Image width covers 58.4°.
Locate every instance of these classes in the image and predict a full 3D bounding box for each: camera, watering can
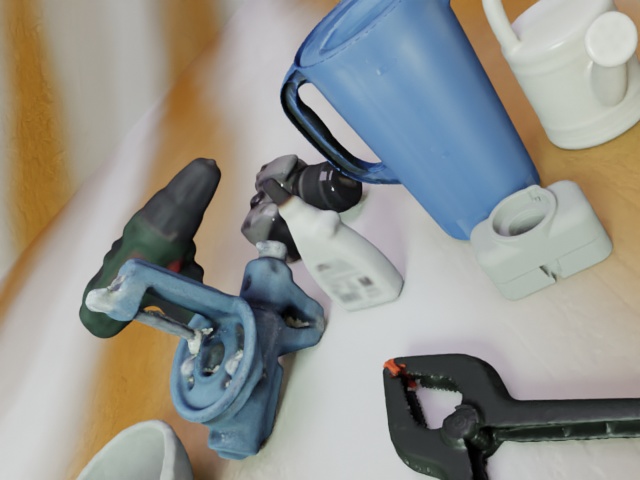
[{"bbox_3d":[-0.023,-0.056,0.749,0.136,0.101,0.143,-11,42,45],"label":"camera"},{"bbox_3d":[0.219,-0.183,0.511,0.101,0.194,0.172,-48,29,-8],"label":"watering can"}]

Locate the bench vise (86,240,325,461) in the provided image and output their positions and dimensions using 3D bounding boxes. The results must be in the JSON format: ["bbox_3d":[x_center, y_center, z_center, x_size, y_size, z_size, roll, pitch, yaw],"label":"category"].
[{"bbox_3d":[-0.107,0.073,0.553,0.121,0.220,0.207,-27,33,28],"label":"bench vise"}]

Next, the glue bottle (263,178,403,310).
[{"bbox_3d":[0.005,0.002,0.556,0.078,0.173,0.037,-18,37,39],"label":"glue bottle"}]

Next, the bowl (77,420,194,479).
[{"bbox_3d":[-0.174,0.261,0.537,0.167,0.075,0.167,-31,30,21],"label":"bowl"}]

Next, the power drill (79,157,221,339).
[{"bbox_3d":[-0.142,0.047,0.645,0.229,0.209,0.075,-40,29,6],"label":"power drill"}]
